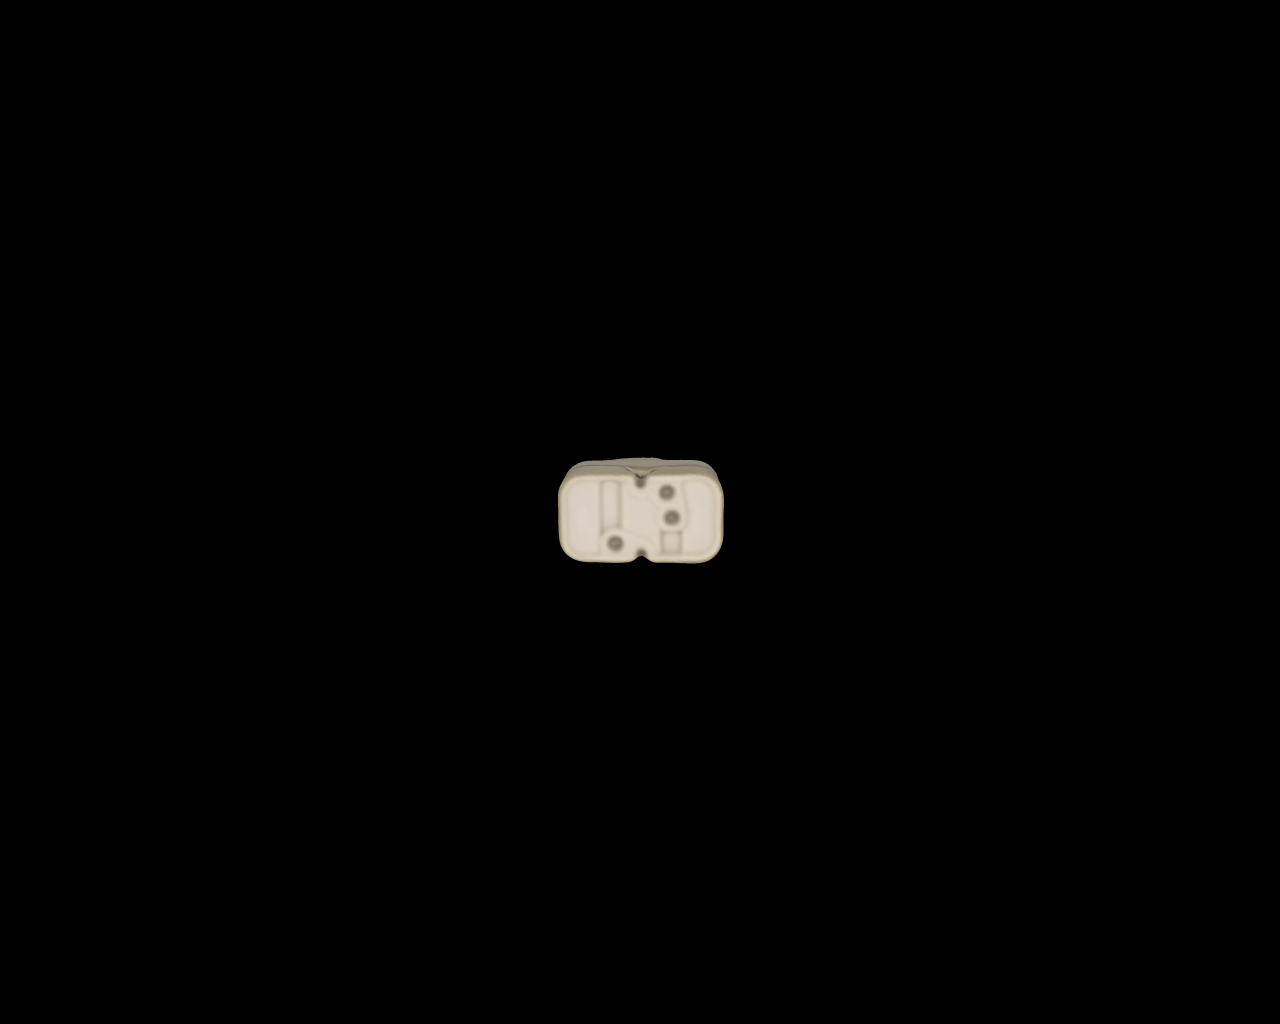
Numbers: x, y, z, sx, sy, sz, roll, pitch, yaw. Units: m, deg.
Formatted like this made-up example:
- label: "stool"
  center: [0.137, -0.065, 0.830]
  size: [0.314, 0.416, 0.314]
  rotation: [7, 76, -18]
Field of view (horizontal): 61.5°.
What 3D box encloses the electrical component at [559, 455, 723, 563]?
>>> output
- label: "electrical component"
  center: [0.001, -0.003, 0.650]
  size: [0.095, 0.053, 0.059]
  rotation: [0, 13, 0]
